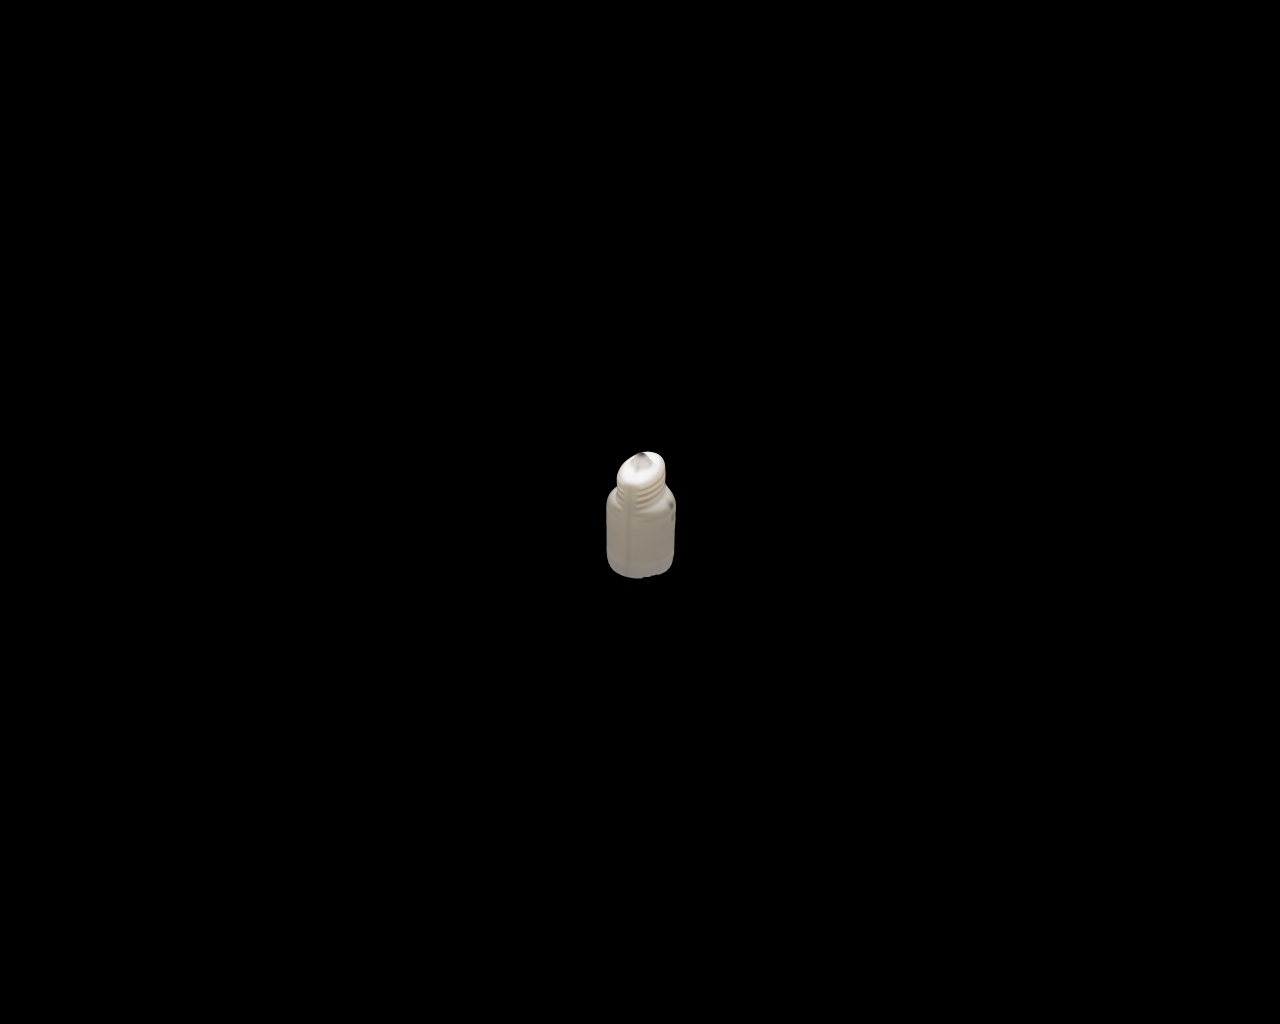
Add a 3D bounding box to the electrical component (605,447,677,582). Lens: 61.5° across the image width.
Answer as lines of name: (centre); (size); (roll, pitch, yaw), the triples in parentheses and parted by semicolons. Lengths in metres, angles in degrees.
electrical component: (0.001, -0.003, 0.650); (0.043, 0.080, 0.043); (0, 34, 0)
